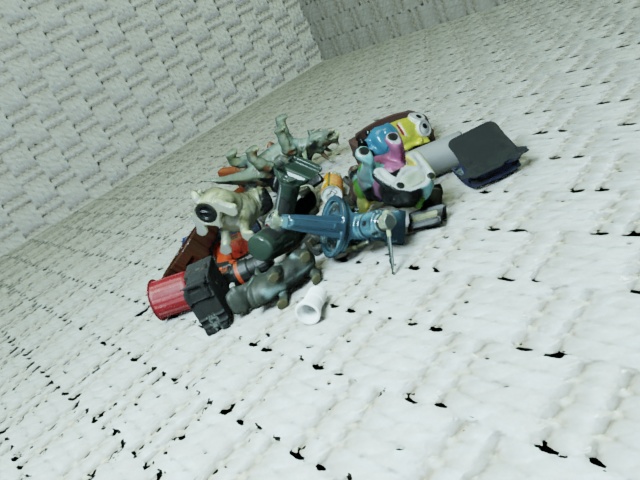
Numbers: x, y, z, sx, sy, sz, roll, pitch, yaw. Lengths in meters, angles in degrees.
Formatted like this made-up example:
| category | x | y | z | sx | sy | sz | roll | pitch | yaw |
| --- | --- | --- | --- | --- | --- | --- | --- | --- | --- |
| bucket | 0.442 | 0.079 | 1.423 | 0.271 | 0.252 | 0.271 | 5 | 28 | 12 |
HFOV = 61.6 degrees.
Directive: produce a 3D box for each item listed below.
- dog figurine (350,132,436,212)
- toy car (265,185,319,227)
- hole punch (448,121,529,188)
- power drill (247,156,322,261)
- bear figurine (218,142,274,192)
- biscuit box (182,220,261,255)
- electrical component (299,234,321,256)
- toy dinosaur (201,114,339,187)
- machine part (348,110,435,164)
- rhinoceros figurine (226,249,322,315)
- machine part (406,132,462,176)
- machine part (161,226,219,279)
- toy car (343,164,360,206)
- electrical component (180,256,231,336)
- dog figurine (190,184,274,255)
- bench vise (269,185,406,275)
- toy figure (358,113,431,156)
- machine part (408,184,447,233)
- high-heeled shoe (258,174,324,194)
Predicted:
| category | x | y | z | sx | sy | sz | roll | pitch | yaw |
| --- | --- | --- | --- | --- | --- | --- | --- | --- | --- |
| dog figurine | 0.135 | -0.104 | 1.094 | 0.108 | 0.219 | 0.192 | -34 | 69 | -17 |
| toy car | -0.065 | -0.062 | 1.282 | 0.056 | 0.073 | 0.202 | -3 | 32 | 37 |
| hole punch | 0.333 | -0.159 | 1.089 | 0.142 | 0.092 | 0.116 | -24 | 53 | 0 |
| power drill | -0.064 | -0.065 | 1.108 | 0.086 | 0.207 | 0.232 | 30 | 31 | 11 |
| bear figurine | -0.207 | -0.223 | 1.708 | 0.132 | 0.120 | 0.196 | -13 | 25 | 36 |
| biscuit box | -0.255 | -0.013 | 1.388 | 0.203 | 0.062 | 0.059 | -26 | 22 | -1 |
| electrical component | -0.002 | -0.004 | 1.141 | 0.078 | 0.045 | 0.102 | -44 | 4 | 41 |
| toy dinosaur | -0.137 | -0.228 | 1.582 | 0.405 | 0.192 | 0.131 | -34 | 32 | -2 |
| machine part | 0.188 | -0.267 | 1.438 | 0.201 | 0.087 | 0.201 | -26 | 23 | -2 |
| rhinoceros figurine | -0.089 | 0.076 | 1.020 | 0.190 | 0.073 | 0.112 | -31 | 25 | -13 |
| machine part | 0.245 | -0.176 | 1.200 | 0.243 | 0.079 | 0.079 | -20 | 24 | 11 |
| machine part | -0.303 | 0.032 | 1.266 | 0.179 | 0.056 | 0.179 | -50 | 16 | 20 |
| toy car | 0.090 | -0.147 | 1.291 | 0.089 | 0.053 | 0.202 | -54 | 15 | 23 |
| electrical component | -0.214 | 0.100 | 1.045 | 0.058 | 0.114 | 0.134 | -21 | 25 | 6 |
| dog figurine | -0.194 | -0.086 | 1.193 | 0.121 | 0.172 | 0.191 | -16 | 34 | 24 |
| bench vise | 0.030 | -0.025 | 0.993 | 0.240 | 0.128 | 0.224 | 5 | 6 | -21 |
| toy figure | 0.169 | -0.232 | 1.223 | 0.180 | 0.082 | 0.089 | -26 | 9 | -15 |
| machine part | 0.213 | -0.062 | 1.048 | 0.084 | 0.039 | 0.139 | -23 | 24 | 29 |
| high-heeled shoe | -0.055 | -0.153 | 1.461 | 0.249 | 0.086 | 0.145 | 9 | 1 | 39 |
